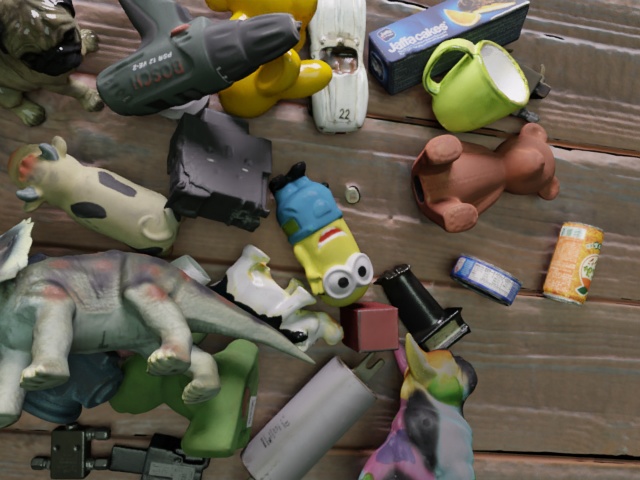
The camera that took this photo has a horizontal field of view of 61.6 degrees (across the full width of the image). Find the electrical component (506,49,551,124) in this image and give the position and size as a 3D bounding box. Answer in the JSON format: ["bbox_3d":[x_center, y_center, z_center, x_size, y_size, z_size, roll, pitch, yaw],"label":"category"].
[{"bbox_3d":[0.261,-0.210,0.724,0.102,0.045,0.078,21,110,-6],"label":"electrical component"}]

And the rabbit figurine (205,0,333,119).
[{"bbox_3d":[-0.061,-0.221,0.635,0.163,0.122,0.173,34,112,27],"label":"rabbit figurine"}]

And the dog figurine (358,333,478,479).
[{"bbox_3d":[0.108,0.226,0.634,0.192,0.108,0.219,-13,72,-6],"label":"dog figurine"}]

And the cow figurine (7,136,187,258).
[{"bbox_3d":[-0.251,-0.045,0.601,0.195,0.127,0.085,26,83,-10],"label":"cow figurine"}]

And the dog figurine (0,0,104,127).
[{"bbox_3d":[-0.323,-0.201,0.559,0.172,0.190,0.121,-16,92,-7],"label":"dog figurine"}]

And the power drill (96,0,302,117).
[{"bbox_3d":[-0.150,-0.248,0.571,0.232,0.086,0.207,-23,91,19],"label":"power drill"}]

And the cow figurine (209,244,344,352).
[{"bbox_3d":[-0.053,0.090,0.660,0.167,0.068,0.098,42,84,-7],"label":"cow figurine"}]

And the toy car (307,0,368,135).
[{"bbox_3d":[0.021,-0.234,0.678,0.073,0.056,0.201,-2,91,-8],"label":"toy car"}]

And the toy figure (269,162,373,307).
[{"bbox_3d":[0.002,-0.004,0.665,0.082,0.089,0.180,-32,86,6],"label":"toy figure"}]

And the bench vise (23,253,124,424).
[{"bbox_3d":[-0.343,0.138,0.589,0.224,0.129,0.240,40,83,3],"label":"bench vise"}]

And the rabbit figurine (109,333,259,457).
[{"bbox_3d":[-0.164,0.164,0.624,0.170,0.121,0.159,7,85,6],"label":"rabbit figurine"}]

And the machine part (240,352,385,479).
[{"bbox_3d":[-0.013,0.227,0.662,0.243,0.079,0.079,-43,96,-6],"label":"machine part"}]

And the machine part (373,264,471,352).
[{"bbox_3d":[0.133,0.090,0.705,0.084,0.039,0.139,-41,98,2],"label":"machine part"}]

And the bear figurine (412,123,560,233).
[{"bbox_3d":[0.221,-0.082,0.675,0.196,0.132,0.120,-11,93,-2],"label":"bear figurine"}]

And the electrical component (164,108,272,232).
[{"bbox_3d":[-0.117,-0.087,0.626,0.115,0.058,0.134,14,56,-30],"label":"electrical component"}]

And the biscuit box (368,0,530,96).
[{"bbox_3d":[0.161,-0.260,0.688,0.203,0.062,0.059,-25,64,-8],"label":"biscuit box"}]

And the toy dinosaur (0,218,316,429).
[{"bbox_3d":[-0.208,0.065,0.529,0.404,0.131,0.192,7,50,-36],"label":"toy dinosaur"}]

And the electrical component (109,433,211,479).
[{"bbox_3d":[-0.196,0.276,0.650,0.119,0.048,0.074,16,87,-10],"label":"electrical component"}]

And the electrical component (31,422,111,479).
[{"bbox_3d":[-0.298,0.251,0.643,0.094,0.021,0.063,-1,88,1],"label":"electrical component"}]
